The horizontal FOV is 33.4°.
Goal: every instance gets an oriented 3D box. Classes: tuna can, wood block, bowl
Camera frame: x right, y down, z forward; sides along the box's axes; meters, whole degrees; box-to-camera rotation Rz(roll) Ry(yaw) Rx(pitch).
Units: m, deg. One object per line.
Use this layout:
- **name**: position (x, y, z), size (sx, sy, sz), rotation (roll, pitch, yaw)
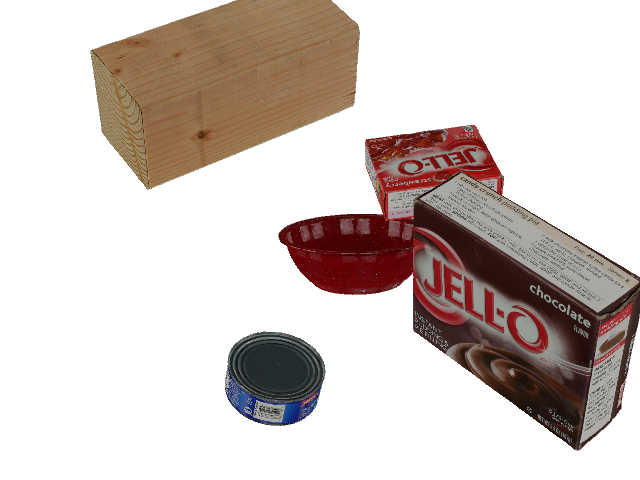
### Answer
- **tuna can**: position (-0.040, 0.121, 0.934), size (0.086, 0.034, 0.086), rotation (8, 37, -6)
- **wood block**: position (-0.077, -0.136, 0.905), size (0.205, 0.091, 0.090), rotation (-25, 53, -24)
- **bowl**: position (0.038, 0.017, 1.096), size (0.162, 0.055, 0.162), rotation (-2, 14, 0)

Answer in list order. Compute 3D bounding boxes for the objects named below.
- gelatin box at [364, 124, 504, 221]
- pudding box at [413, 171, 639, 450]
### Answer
- **gelatin box**: position (0.082, -0.051, 0.787), size (0.089, 0.030, 0.073), rotation (-8, 37, -5)
- **pudding box**: position (0.093, 0.031, 0.506), size (0.039, 0.090, 0.114), rotation (-34, 49, -28)
